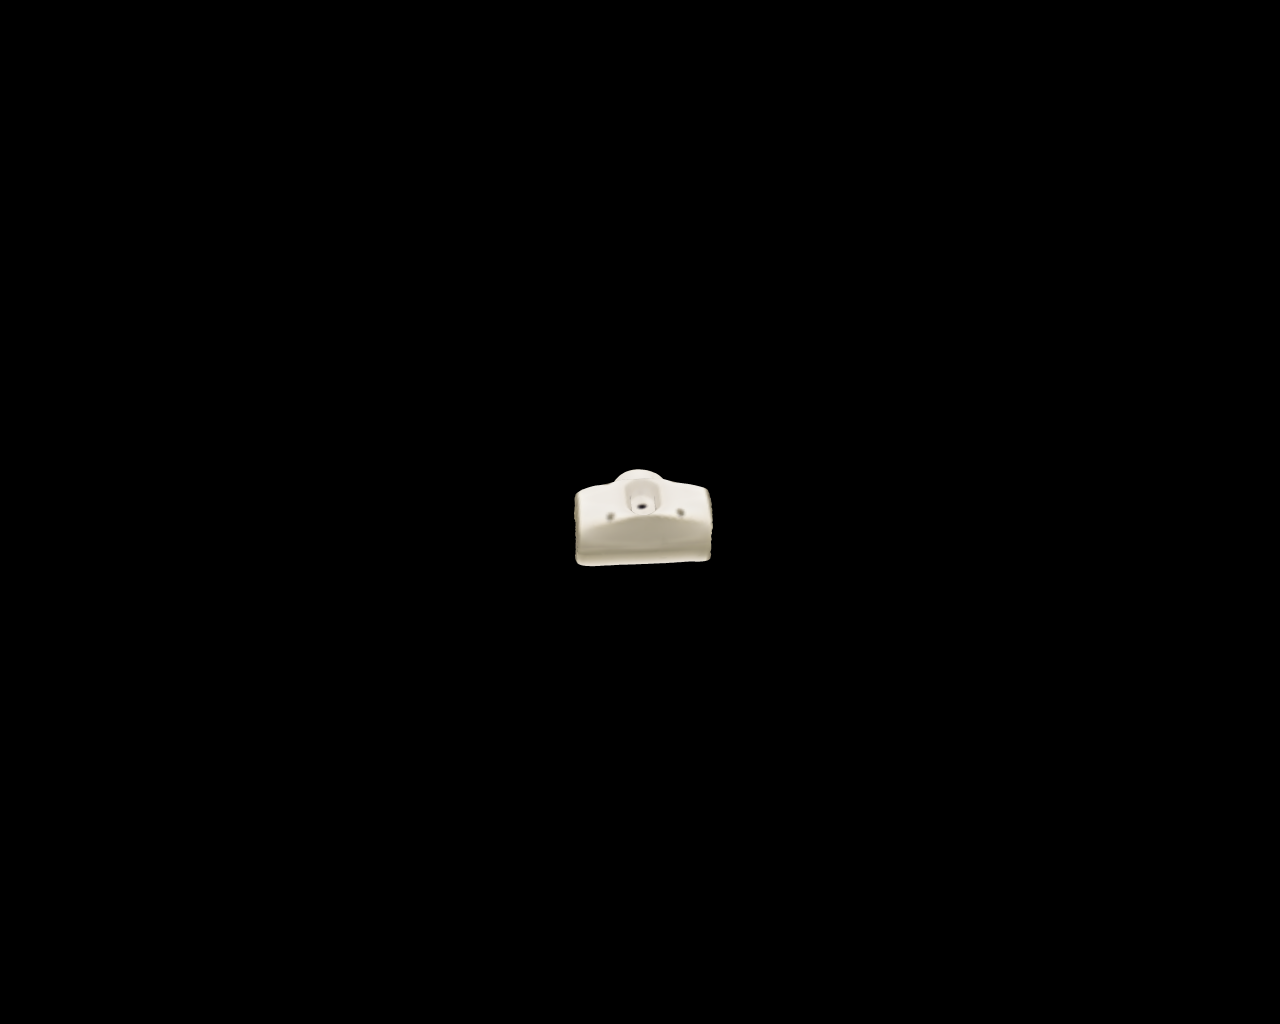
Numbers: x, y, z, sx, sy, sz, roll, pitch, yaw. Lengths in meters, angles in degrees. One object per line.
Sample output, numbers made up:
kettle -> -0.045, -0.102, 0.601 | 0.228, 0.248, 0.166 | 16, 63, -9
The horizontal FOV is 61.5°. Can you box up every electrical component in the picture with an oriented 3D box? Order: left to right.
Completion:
electrical component -> 0.001, -0.003, 0.650 | 0.077, 0.043, 0.079 | -2, 36, -2
